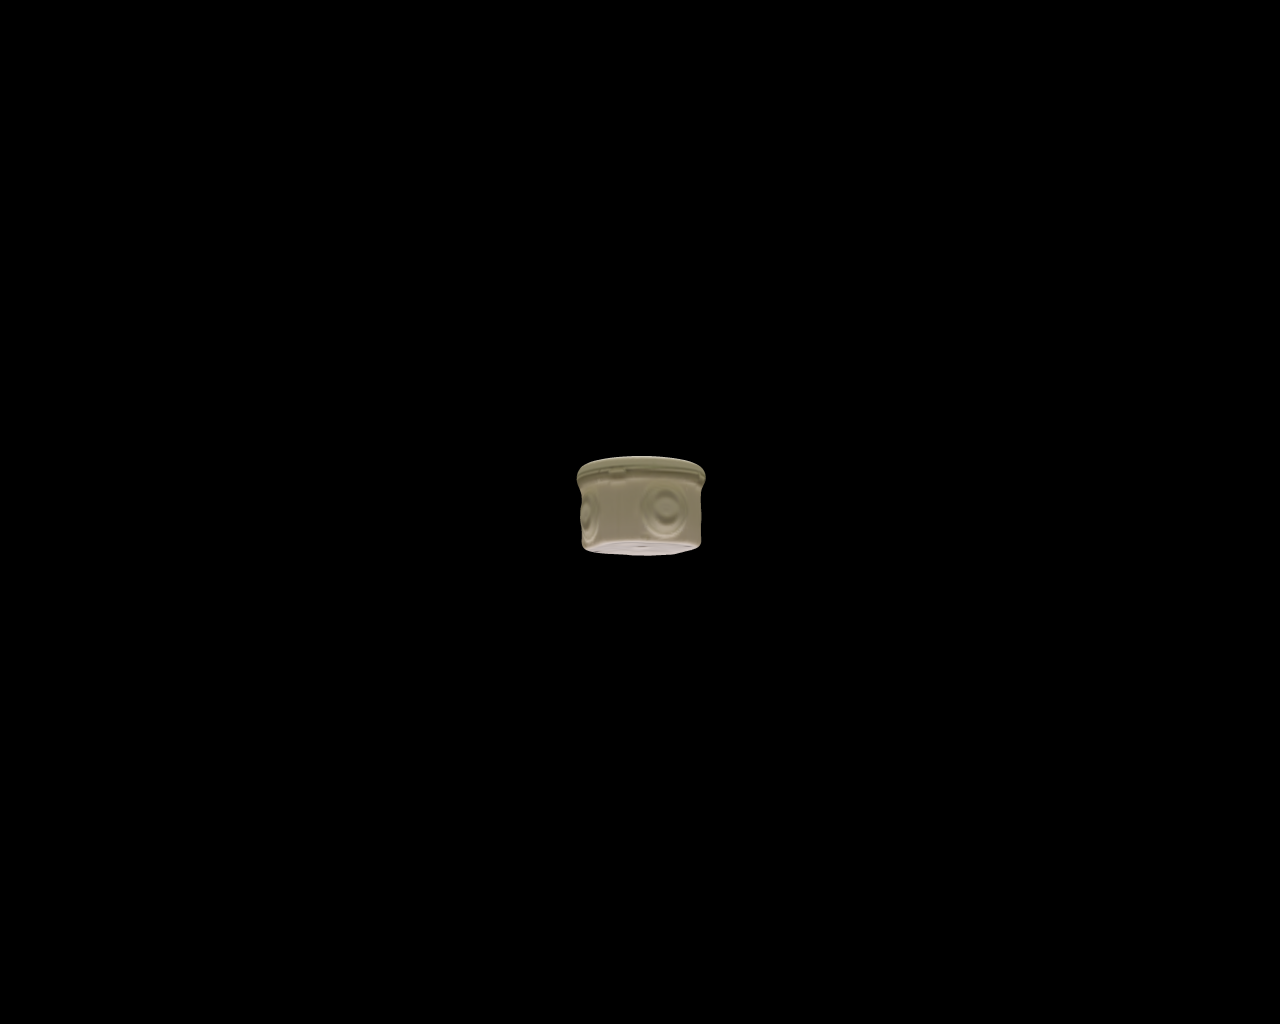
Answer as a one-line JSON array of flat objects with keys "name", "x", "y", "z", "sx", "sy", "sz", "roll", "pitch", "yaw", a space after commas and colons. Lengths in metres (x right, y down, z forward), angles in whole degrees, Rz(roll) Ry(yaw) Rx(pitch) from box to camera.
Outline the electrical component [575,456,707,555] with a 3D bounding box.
[{"name": "electrical component", "x": 0.001, "y": -0.003, "z": 0.650, "sx": 0.080, "sy": 0.051, "sz": 0.080, "roll": 0, "pitch": -9, "yaw": 0}]
